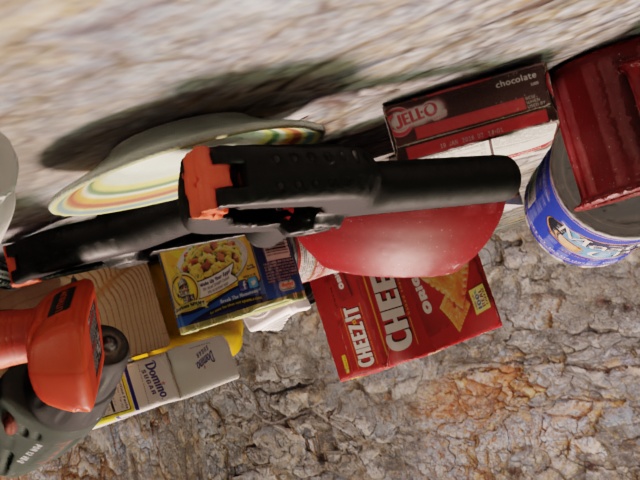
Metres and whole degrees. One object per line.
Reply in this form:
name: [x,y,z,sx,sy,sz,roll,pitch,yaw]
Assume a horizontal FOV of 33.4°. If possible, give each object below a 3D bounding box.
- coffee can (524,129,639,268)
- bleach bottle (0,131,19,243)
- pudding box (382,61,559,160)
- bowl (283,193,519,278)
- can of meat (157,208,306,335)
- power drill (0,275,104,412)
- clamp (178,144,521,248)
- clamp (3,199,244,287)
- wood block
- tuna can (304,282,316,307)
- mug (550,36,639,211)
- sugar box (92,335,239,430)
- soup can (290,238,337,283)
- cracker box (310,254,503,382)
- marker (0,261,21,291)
coffee can: [0.212,-0.039,0.792,0.103,0.103,0.140,-16,170,0]
bleach bottle: [-0.201,0.013,0.405,0.251,0.068,0.102,-22,175,40]
pudding box: [0.088,-0.065,0.615,0.090,0.039,0.113,-14,174,9]
bowl: [0.046,-0.010,0.694,0.162,0.055,0.162,1,-172,0]
can of meat: [-0.066,0.015,0.760,0.102,0.084,0.057,-19,175,32]
power drill: [-0.217,0.070,0.582,0.187,0.057,0.184,-5,-165,-5]
clamp: [-0.013,-0.019,0.523,0.165,0.036,0.209,-13,174,31]
clamp: [-0.112,-0.003,0.664,0.172,0.039,0.120,-12,170,24]
wood block: [-0.235,0.076,0.883,0.207,0.090,0.090,-20,174,38]
tuna can: [-0.035,0.031,1.064,0.034,0.086,0.086,-20,174,27]
mug: [0.178,-0.068,0.601,0.093,0.081,0.117,-17,176,12]
sugar box: [-0.165,0.125,0.880,0.176,0.048,0.093,-23,174,24]
soup can: [-0.006,0.001,0.905,0.102,0.068,0.069,-13,175,-41]
cracker box: [0.087,0.040,1.110,0.072,0.164,0.213,-22,173,41]
marker: [-0.220,0.022,0.718,0.020,0.020,0.121,-16,176,-5]
